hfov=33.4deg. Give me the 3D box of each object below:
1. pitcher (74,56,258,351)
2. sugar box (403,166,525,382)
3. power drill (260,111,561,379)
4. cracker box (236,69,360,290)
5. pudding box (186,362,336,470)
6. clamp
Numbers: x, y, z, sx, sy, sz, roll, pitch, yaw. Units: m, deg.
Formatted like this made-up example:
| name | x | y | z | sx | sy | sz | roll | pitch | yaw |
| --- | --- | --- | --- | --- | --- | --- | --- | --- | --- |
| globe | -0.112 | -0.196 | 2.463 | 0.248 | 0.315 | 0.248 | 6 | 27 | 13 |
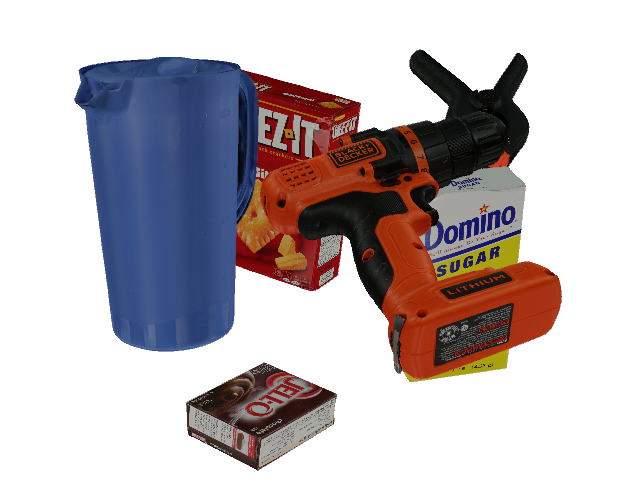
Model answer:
| name | x | y | z | sx | sy | sz | roll | pitch | yaw |
| --- | --- | --- | --- | --- | --- | --- | --- | --- | --- |
| pitcher | -0.124 | -0.036 | 0.924 | 0.149 | 0.243 | 0.145 | -2 | 17 | -5 |
| sugar box | 0.115 | 0.030 | 0.889 | 0.093 | 0.176 | 0.048 | -7 | 31 | -13 |
| power drill | 0.074 | -0.007 | 0.691 | 0.184 | 0.057 | 0.188 | -20 | 44 | -14 |
| cracker box | -0.053 | -0.067 | 1.202 | 0.164 | 0.214 | 0.072 | 19 | 28 | 24 |
| pudding box | -0.053 | 0.159 | 0.980 | 0.090 | 0.039 | 0.113 | 18 | 27 | 34 |
| clamp | 0.146 | -0.131 | 1.029 | 0.120 | 0.039 | 0.171 | 2 | 44 | 2 |
